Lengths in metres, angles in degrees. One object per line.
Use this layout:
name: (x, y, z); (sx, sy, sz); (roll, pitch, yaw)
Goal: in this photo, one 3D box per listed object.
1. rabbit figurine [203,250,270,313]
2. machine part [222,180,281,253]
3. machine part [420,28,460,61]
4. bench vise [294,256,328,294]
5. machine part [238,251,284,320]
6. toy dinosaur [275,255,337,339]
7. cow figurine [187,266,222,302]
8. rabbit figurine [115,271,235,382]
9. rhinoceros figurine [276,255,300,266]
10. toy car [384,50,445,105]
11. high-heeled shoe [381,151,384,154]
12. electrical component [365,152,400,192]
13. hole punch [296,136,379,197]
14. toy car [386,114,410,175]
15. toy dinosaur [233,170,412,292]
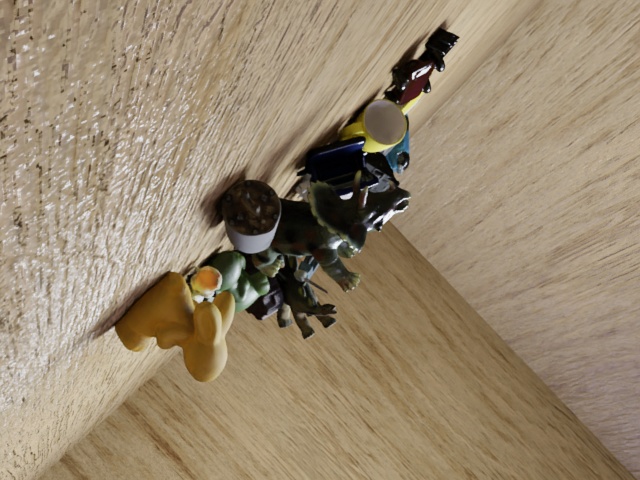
rabbit figurine: (-0.200, 0.078, 1.085); (0.159, 0.121, 0.170); (-36, 159, -15)
machine part: (-0.097, -0.028, 0.762); (0.079, 0.079, 0.243); (-43, 178, -13)
machine part: (0.217, -0.348, 0.983); (0.084, 0.039, 0.139); (-38, -179, 9)
bench vise: (0.007, 0.001, 1.191); (0.240, 0.129, 0.223); (-60, 175, -28)
machine part: (-0.160, 0.106, 1.260); (0.056, 0.179, 0.179); (-34, 174, -30)
toy dinosaur: (-0.079, 0.115, 1.334); (0.105, 0.198, 0.472); (-25, -166, -23)
cow figurine: (-0.237, 0.105, 0.981); (0.167, 0.068, 0.098); (-40, -172, 10)
rabbit figurine: (-0.205, 0.140, 0.855); (0.162, 0.173, 0.122); (-40, 176, 17)
rhinoceros figurine: (-0.078, -0.007, 1.416); (0.073, 0.112, 0.190); (-45, 172, -37)
toy car: (0.166, -0.289, 0.971); (0.089, 0.053, 0.202); (-23, 178, 3)
high-heeled shoe: (0.049, -0.182, 1.182); (0.145, 0.086, 0.248); (-9, 141, -28)
electrical component: (0.088, -0.154, 1.092); (0.058, 0.134, 0.115); (-47, -140, 23)
hole punch: (0.037, -0.118, 0.965); (0.142, 0.092, 0.116); (-20, 175, -7)
toy car: (0.174, -0.246, 1.348); (0.103, 0.161, 0.109); (1, -179, 9)
toy dinosaur: (-0.048, -0.019, 0.915); (0.405, 0.192, 0.131); (0, -134, 33)
